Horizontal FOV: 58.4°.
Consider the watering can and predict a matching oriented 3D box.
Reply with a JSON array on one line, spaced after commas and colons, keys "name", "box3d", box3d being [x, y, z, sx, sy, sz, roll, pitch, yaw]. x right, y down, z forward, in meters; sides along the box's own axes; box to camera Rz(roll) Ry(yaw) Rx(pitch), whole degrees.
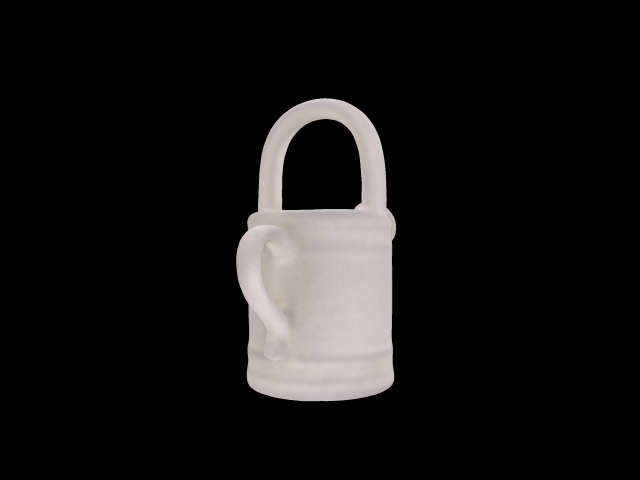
[{"name": "watering can", "box3d": [0.002, 0.001, 0.401, 0.100, 0.194, 0.173, 0, 0, 8]}]
